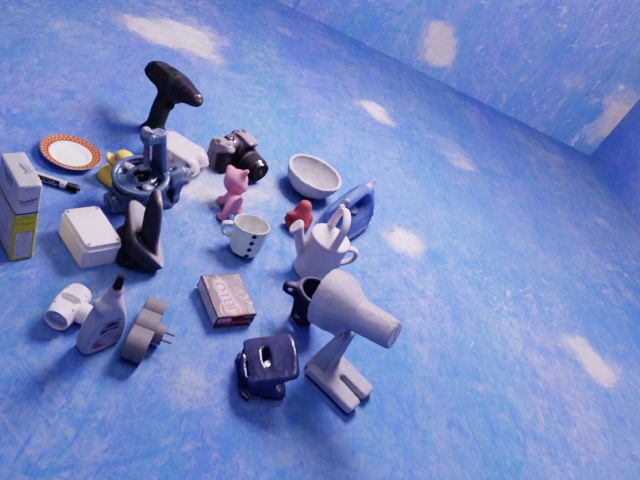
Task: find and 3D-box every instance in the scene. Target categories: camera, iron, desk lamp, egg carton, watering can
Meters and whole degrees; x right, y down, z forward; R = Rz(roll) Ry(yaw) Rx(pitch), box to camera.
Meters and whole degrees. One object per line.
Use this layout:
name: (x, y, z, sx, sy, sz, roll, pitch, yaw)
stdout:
camera: (-0.211, -0.227, 1.552, 0.136, 0.100, 0.144, 45, 36, 20)
iron: (0.076, -0.084, 1.553, 0.118, 0.141, 0.259, 38, 34, 10)
desk lamp: (0.055, 0.190, 1.124, 0.203, 0.213, 0.118, 42, 35, 16)
egg carton: (-0.360, -0.212, 1.445, 0.150, 0.069, 0.107, 31, 34, 0)
watering can: (0.013, 0.006, 1.343, 0.173, 0.194, 0.100, 3, 43, -35)

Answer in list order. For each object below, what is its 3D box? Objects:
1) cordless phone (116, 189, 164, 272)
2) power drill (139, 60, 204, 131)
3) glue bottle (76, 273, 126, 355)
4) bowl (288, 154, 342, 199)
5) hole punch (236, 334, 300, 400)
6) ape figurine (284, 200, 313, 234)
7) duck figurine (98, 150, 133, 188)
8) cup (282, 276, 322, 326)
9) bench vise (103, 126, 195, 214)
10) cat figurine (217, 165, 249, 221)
cordless phone: (-0.340, -0.043, 1.141, 0.094, 0.185, 0.147, 6, 41, -32)
power drill: (-0.388, -0.343, 1.466, 0.076, 0.208, 0.229, -12, 52, -45)
glue bottle: (-0.348, 0.117, 0.943, 0.037, 0.173, 0.078, 42, 35, 16)
bowl: (-0.026, -0.170, 1.644, 0.168, 0.074, 0.167, 21, 35, -15)
hole punch: (-0.098, 0.231, 1.063, 0.101, 0.091, 0.108, 13, 38, -25)
ape figurine: (-0.048, -0.064, 1.477, 0.078, 0.092, 0.076, 16, 37, -21)
duck figurine: (-0.444, -0.162, 1.302, 0.105, 0.086, 0.077, 22, 35, -14)
cup: (-0.036, 0.136, 1.229, 0.118, 0.095, 0.091, 20, 35, -16)
bench vise: (-0.363, -0.166, 1.250, 0.121, 0.219, 0.208, 34, 34, 5)
cat figurine: (-0.206, -0.120, 1.403, 0.067, 0.117, 0.127, 12, 38, -26)
